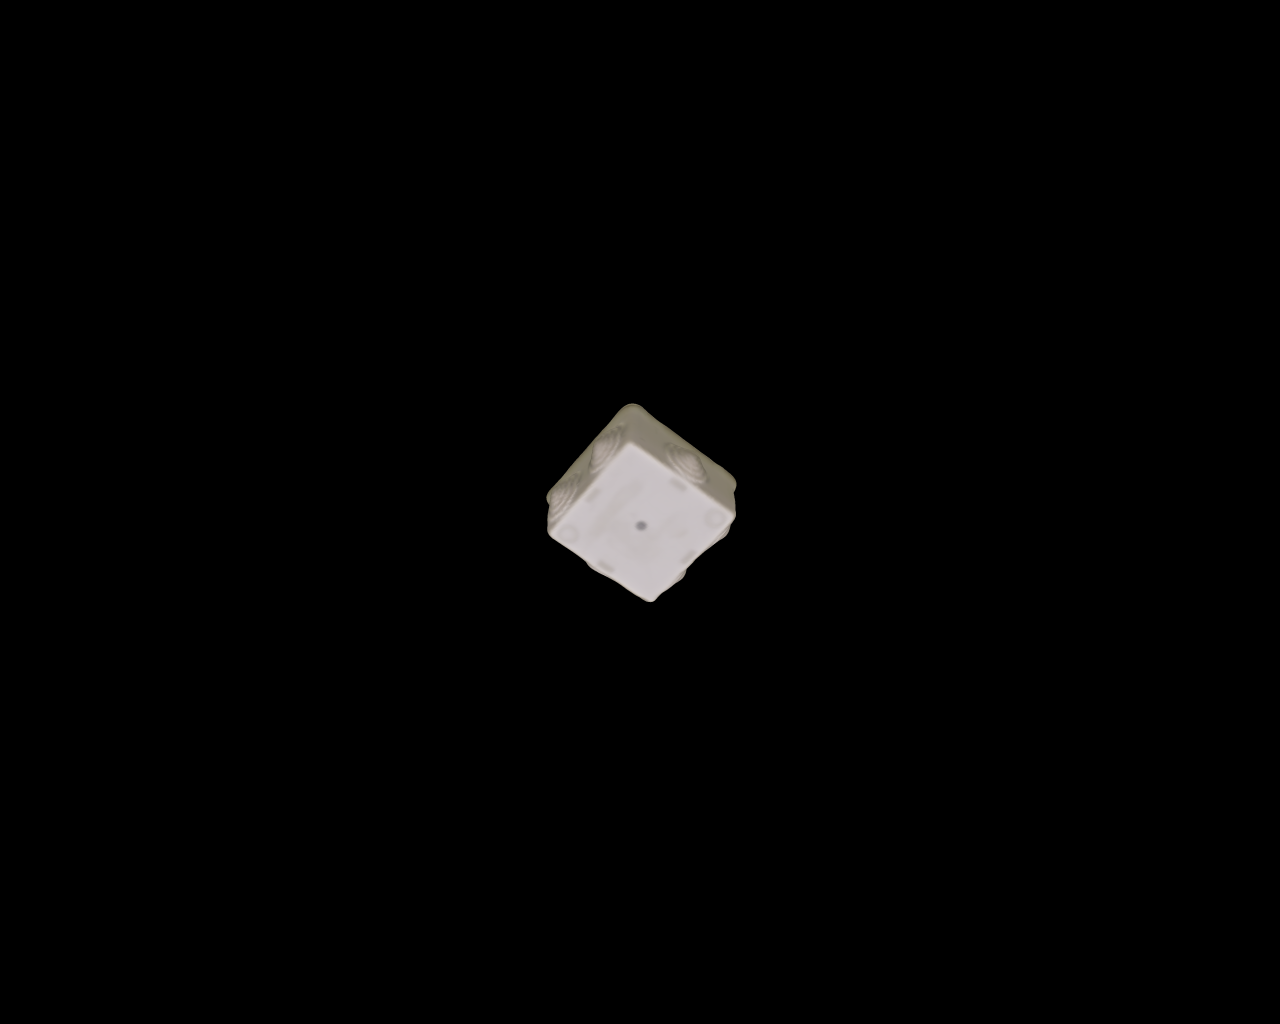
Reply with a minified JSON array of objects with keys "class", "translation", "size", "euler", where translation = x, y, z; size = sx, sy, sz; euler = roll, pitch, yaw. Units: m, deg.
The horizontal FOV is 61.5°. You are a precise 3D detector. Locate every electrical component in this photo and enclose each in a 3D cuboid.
[{"class":"electrical component","translation":[0.001,-0.003,0.650],"size":[0.099,0.099,0.048],"euler":[36,24,-18]}]
